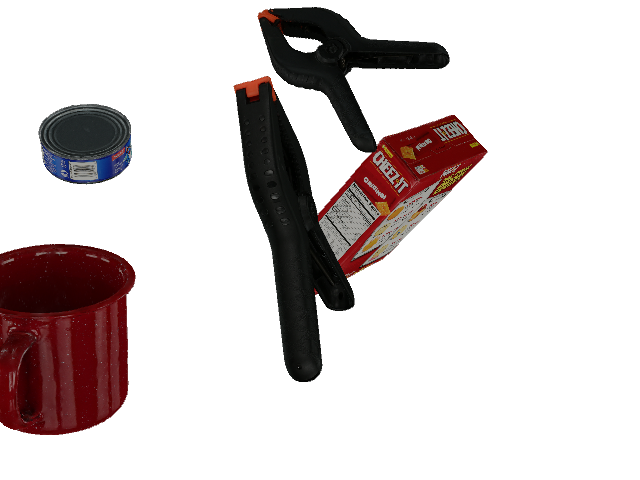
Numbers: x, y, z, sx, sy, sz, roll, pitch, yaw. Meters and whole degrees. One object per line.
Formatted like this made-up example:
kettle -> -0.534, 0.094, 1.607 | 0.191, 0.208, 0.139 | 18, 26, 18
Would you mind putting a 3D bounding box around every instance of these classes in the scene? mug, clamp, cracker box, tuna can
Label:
mug -> -0.154, 0.062, 0.603 | 0.093, 0.081, 0.117 | 5, 24, 5
clamp -> -0.019, -0.016, 0.788 | 0.036, 0.210, 0.164 | -13, 5, 13
clamp -> 0.024, -0.161, 0.930 | 0.120, 0.172, 0.039 | -40, -22, -20
cracker box -> 0.073, -0.043, 1.247 | 0.163, 0.072, 0.214 | -25, -19, -51
tuna can -> -0.222, -0.092, 1.014 | 0.086, 0.034, 0.086 | 3, 42, -3
